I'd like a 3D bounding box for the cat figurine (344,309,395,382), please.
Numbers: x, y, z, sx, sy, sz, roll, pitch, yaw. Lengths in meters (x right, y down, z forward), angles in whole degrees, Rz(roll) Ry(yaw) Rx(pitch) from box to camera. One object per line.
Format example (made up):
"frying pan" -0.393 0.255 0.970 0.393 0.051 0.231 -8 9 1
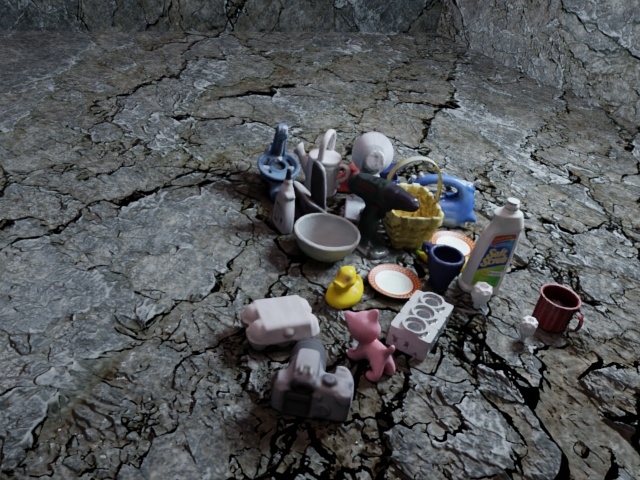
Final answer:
"cat figurine" 0.100 0.193 1.123 0.067 0.118 0.127 -17 41 -34

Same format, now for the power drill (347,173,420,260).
"power drill" 0.148 -0.061 1.438 0.076 0.208 0.228 -17 41 -34

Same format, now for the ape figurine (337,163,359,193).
"ape figurine" 0.093 -0.190 1.724 0.077 0.092 0.076 31 38 29

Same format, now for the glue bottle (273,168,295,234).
"glue bottle" -0.087 -0.105 1.472 0.037 0.173 0.078 -8 37 -25

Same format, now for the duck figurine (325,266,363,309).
"duck figurine" 0.060 0.096 1.288 0.077 0.086 0.105 30 38 28

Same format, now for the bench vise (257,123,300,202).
"bench vise" -0.132 -0.245 1.629 0.122 0.220 0.206 -11 38 -29

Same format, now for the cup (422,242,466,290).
"cup" 0.286 0.064 1.388 0.092 0.095 0.117 -22 45 -39

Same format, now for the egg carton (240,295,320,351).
"egg carton" -0.081 0.168 1.156 0.151 0.069 0.107 -6 36 -23

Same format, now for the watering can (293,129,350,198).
"watering can" 0.005 -0.231 1.669 0.173 0.194 0.101 8 33 -2

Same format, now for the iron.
"iron" 0.333 -0.134 1.658 0.258 0.141 0.118 12 33 2

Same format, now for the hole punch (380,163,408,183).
"hole punch" 0.207 -0.206 1.779 0.100 0.091 0.109 27 37 24

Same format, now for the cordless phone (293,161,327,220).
"cordless phone" -0.021 -0.141 1.533 0.094 0.185 0.147 -10 38 -27

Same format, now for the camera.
"camera" -0.008 0.240 1.038 0.143 0.101 0.137 10 33 0

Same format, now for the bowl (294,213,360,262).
"bowl" 0.013 0.005 1.423 0.167 0.075 0.167 7 33 -4

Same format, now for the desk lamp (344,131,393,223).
"desk lamp" 0.140 -0.179 1.609 0.118 0.213 0.203 9 33 -1
